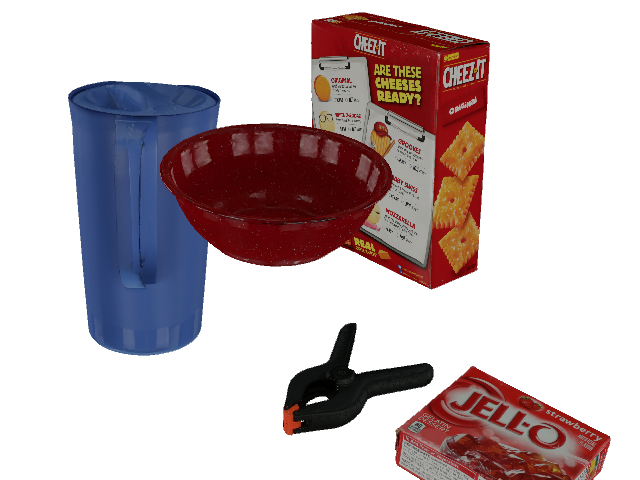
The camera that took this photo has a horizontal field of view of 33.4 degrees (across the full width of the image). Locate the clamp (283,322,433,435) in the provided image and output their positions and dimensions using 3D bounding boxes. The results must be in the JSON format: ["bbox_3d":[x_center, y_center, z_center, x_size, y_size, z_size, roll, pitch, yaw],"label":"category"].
[{"bbox_3d":[0.019,0.142,1.102,0.171,0.039,0.120,-20,32,-33],"label":"clamp"}]

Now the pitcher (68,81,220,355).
[{"bbox_3d":[-0.162,-0.018,0.976,0.145,0.243,0.148,21,27,39],"label":"pitcher"}]

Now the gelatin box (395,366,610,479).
[{"bbox_3d":[0.095,0.110,0.565,0.089,0.030,0.073,27,39,32],"label":"gelatin box"}]

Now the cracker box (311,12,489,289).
[{"bbox_3d":[0.068,-0.085,0.962,0.071,0.214,0.164,-19,30,-36],"label":"cracker box"}]

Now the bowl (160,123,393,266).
[{"bbox_3d":[-0.031,-0.027,0.750,0.162,0.055,0.162,2,28,-1],"label":"bowl"}]
